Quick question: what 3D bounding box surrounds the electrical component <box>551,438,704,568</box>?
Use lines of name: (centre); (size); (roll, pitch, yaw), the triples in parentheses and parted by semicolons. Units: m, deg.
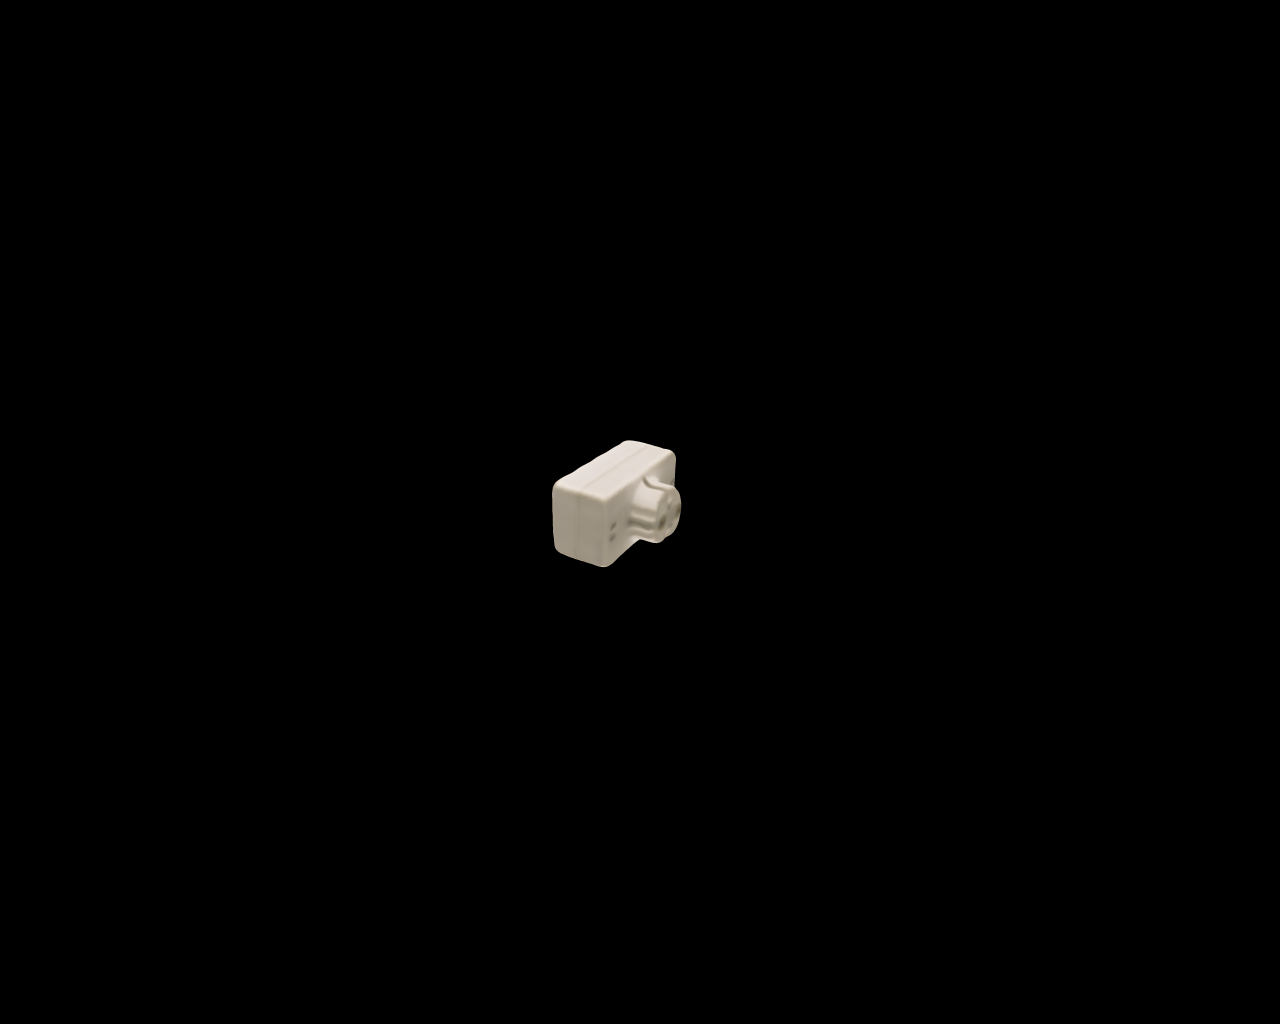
electrical component: (0.001, -0.003, 0.650); (0.076, 0.047, 0.083); (16, 31, 28)
